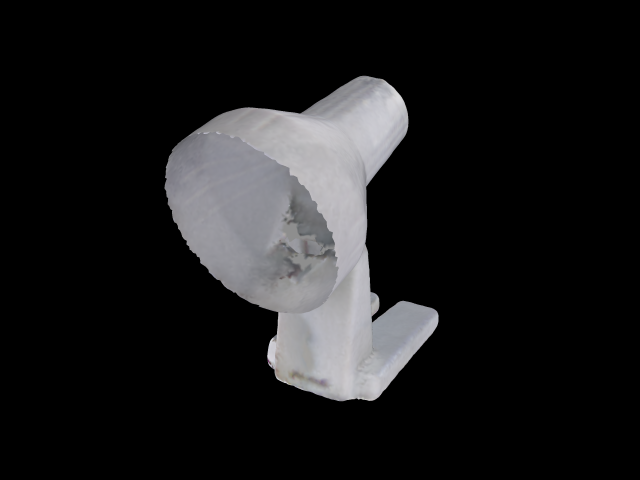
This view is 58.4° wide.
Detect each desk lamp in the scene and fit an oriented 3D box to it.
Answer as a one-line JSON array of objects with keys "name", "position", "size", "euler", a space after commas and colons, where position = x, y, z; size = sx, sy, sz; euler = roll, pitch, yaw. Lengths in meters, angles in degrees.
[{"name": "desk lamp", "position": [0.004, 0.001, 0.400], "size": [0.117, 0.214, 0.204], "euler": [13, 26, 29]}]
